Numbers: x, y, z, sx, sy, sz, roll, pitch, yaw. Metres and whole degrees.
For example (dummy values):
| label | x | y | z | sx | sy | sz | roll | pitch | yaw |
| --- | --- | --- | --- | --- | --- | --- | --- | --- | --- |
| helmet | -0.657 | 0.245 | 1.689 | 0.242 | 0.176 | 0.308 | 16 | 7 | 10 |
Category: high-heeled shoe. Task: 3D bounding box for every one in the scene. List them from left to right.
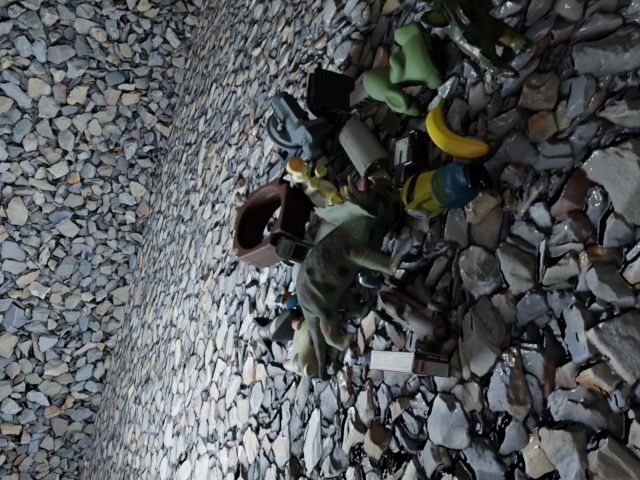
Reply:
| label | x | y | z | sx | sy | sz | roll | pitch | yaw |
| --- | --- | --- | --- | --- | --- | --- | --- | --- | --- |
| high-heeled shoe | -0.118 | 0.204 | 1.382 | 0.145 | 0.086 | 0.248 | 64 | 145 | 33 |

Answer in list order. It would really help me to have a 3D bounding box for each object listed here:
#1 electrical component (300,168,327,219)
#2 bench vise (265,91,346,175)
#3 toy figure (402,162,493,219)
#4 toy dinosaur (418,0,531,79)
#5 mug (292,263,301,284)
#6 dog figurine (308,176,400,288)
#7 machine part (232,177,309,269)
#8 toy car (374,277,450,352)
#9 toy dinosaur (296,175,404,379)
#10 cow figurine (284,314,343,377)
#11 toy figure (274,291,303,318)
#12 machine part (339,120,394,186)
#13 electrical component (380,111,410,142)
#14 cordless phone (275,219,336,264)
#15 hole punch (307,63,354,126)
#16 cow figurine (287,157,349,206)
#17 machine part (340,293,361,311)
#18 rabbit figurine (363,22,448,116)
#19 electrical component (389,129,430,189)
| label | x | y | z | sx | sy | sz | roll | pitch | yaw |
| --- | --- | --- | --- | --- | --- | --- | --- | --- | --- |
| electrical component | -0.041 | -0.125 | 1.425 | 0.115 | 0.058 | 0.134 | 23 | 98 | 61 |
| bench vise | -0.057 | -0.246 | 1.358 | 0.223 | 0.129 | 0.240 | 46 | 150 | 4 |
| toy figure | 0.224 | -0.095 | 0.969 | 0.180 | 0.082 | 0.089 | -28 | 44 | 56 |
| toy dinosaur | 0.242 | -0.444 | 0.960 | 0.105 | 0.198 | 0.472 | -45 | 45 | 36 |
| mug | -0.028 | 0.075 | 1.308 | 0.107 | 0.081 | 0.109 | -145 | 67 | -66 |
| dog figurine | 0.068 | -0.018 | 1.105 | 0.109 | 0.191 | 0.219 | -130 | 44 | -60 |
| machine part | -0.124 | -0.041 | 1.352 | 0.201 | 0.087 | 0.201 | -22 | 50 | 41 |
| toy car | 0.163 | 0.133 | 1.006 | 0.202 | 0.053 | 0.089 | 31 | 108 | 57 |
| toy dinosaur | 0.027 | 0.067 | 1.011 | 0.192 | 0.131 | 0.404 | 34 | 104 | 10 |
| cow figurine | -0.015 | 0.215 | 1.228 | 0.127 | 0.085 | 0.195 | 1 | 77 | 64 |
| toy figure | -0.069 | 0.162 | 1.361 | 0.154 | 0.058 | 0.064 | -1 | 72 | 63 |
| machine part | 0.105 | -0.196 | 1.200 | 0.079 | 0.079 | 0.243 | -59 | 35 | 27 |
| electrical component | 0.165 | -0.251 | 1.177 | 0.094 | 0.021 | 0.063 | -62 | 35 | 22 |
| cordless phone | -0.002 | -0.004 | 1.195 | 0.089 | 0.184 | 0.146 | 45 | 117 | 59 |
| hole punch | 0.016 | -0.367 | 1.379 | 0.092 | 0.116 | 0.142 | -25 | 57 | 61 |
| cow figurine | -0.013 | -0.129 | 1.289 | 0.068 | 0.167 | 0.098 | -52 | 2 | -26 |
| machine part | 0.041 | 0.119 | 1.194 | 0.139 | 0.084 | 0.039 | -124 | 30 | -61 |
| rabbit figurine | 0.173 | -0.334 | 1.109 | 0.170 | 0.121 | 0.159 | -21 | 82 | 37 |
| electrical component | 0.181 | -0.158 | 1.090 | 0.075 | 0.048 | 0.119 | -18 | 64 | 56 |
